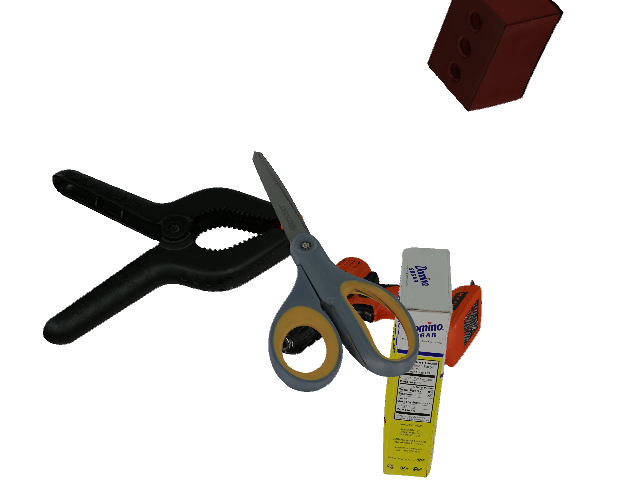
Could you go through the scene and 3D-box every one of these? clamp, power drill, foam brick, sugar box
[{"bbox_3d":[-0.120,-0.006,0.847,0.210,0.164,0.036,-11,-36,-7],"label":"clamp"},{"bbox_3d":[0.062,0.079,1.115,0.188,0.057,0.184,11,29,24],"label":"power drill"},{"bbox_3d":[0.115,-0.135,0.714,0.051,0.053,0.078,-19,-32,-29],"label":"foam brick"},{"bbox_3d":[0.080,0.103,0.894,0.048,0.176,0.093,3,31,4],"label":"sugar box"}]

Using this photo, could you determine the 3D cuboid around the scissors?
[{"bbox_3d":[-0.020,0.020,0.664,0.096,0.016,0.202,-30,54,-23],"label":"scissors"}]
